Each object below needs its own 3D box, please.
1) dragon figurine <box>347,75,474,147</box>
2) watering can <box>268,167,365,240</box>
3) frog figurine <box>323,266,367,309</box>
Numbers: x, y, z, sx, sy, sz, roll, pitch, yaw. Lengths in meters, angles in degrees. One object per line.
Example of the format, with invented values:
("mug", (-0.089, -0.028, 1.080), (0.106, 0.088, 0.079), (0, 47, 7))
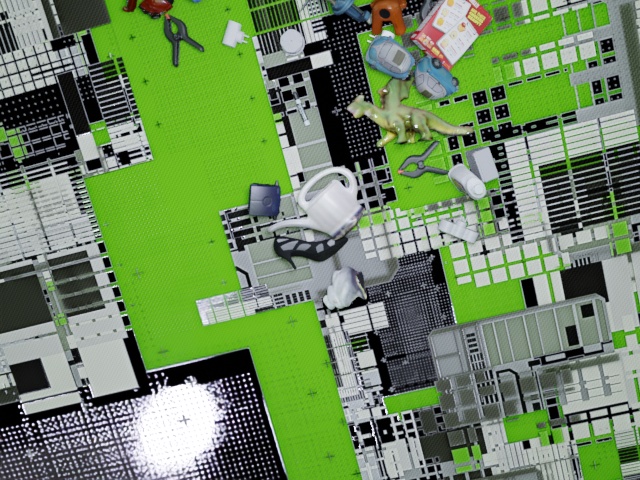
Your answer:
("dragon figurine", (0.293, -0.436, 1.711), (0.411, 0.122, 0.243), (-9, 91, -5))
("watering can", (0.005, -0.089, 1.768), (0.346, 0.104, 0.224), (-44, 95, 6))
("frog figurine", (0.073, 0.171, 1.806), (0.158, 0.121, 0.140), (-22, 66, 15))
